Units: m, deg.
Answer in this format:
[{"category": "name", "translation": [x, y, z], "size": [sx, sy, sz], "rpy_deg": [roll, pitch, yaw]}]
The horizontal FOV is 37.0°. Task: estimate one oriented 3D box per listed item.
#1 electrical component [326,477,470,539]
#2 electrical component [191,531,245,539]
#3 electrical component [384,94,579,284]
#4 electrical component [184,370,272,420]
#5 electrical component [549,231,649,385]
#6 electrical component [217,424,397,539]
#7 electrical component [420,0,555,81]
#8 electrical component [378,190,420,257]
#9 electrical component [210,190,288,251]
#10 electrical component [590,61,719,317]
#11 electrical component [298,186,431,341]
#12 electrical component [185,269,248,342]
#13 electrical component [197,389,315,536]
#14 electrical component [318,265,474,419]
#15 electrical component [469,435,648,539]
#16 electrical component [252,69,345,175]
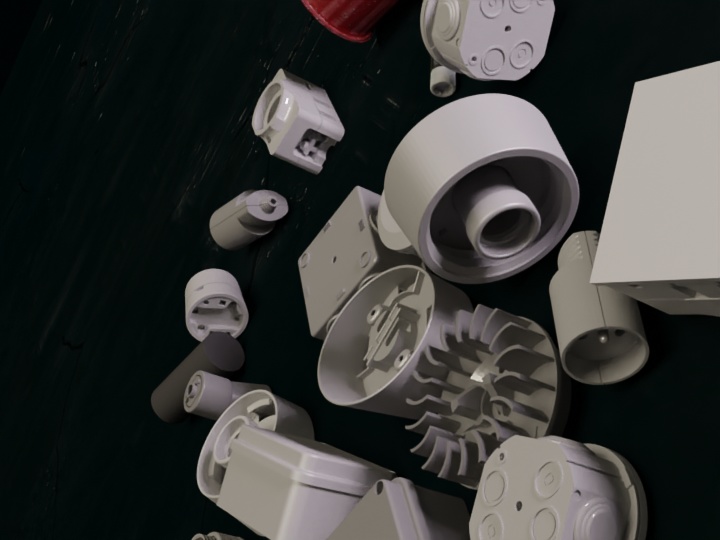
[{"category": "electrical component", "translation": [0.014, 0.183, 0.619], "size": [0.113, 0.057, 0.078], "rpy_deg": [-53, 32, 26]}, {"category": "electrical component", "translation": [-0.114, 0.217, 0.806], "size": [0.043, 0.062, 0.043], "rpy_deg": [-38, 40, 42]}, {"category": "electrical component", "translation": [0.074, -0.040, 0.622], "size": [0.108, 0.108, 0.060], "rpy_deg": [-53, 39, 26]}, {"category": "electrical component", "translation": [-0.109, 0.106, 0.871], "size": [0.044, 0.065, 0.044], "rpy_deg": [-38, 41, 42]}, {"category": "electrical component", "translation": [0.122, 0.015, 0.563], "size": [0.043, 0.043, 0.081], "rpy_deg": [-46, 28, 34]}, {"category": "electrical component", "translation": [-0.036, 0.145, 0.709], "size": [0.113, 0.078, 0.057], "rpy_deg": [6, 79, 60]}, {"category": "electrical component", "translation": [0.085, -0.166, 0.714], "size": [0.080, 0.080, 0.051], "rpy_deg": [-62, 35, 12]}, {"category": "electrical component", "translation": [0.052, -0.044, 0.716], "size": [0.080, 0.051, 0.080], "rpy_deg": [-38, 41, 42]}, {"category": "electrical component", "translation": [-0.100, -0.050, 0.984], "size": [0.081, 0.043, 0.043], "rpy_deg": [-26, 50, 51]}, {"category": "electrical component", "translation": [0.196, -0.037, 0.458], "size": [0.186, 0.060, 0.105], "rpy_deg": [-4, 67, 59]}, {"category": "electrical component", "translation": [0.000, 0.000, 0.776], "size": [0.099, 0.048, 0.099], "rpy_deg": [-50, 34, 29]}, {"category": "electrical component", "translation": [-0.131, 0.032, 0.972], "size": [0.055, 0.055, 0.047], "rpy_deg": [-56, 28, 21]}, {"category": "electrical component", "translation": [-0.076, 0.143, 0.817], "size": [0.099, 0.064, 0.099], "rpy_deg": [-35, 34, 28]}, {"category": "electrical component", "translation": [0.025, 0.046, 0.685], "size": [0.099, 0.064, 0.099], "rpy_deg": [-42, 37, 42]}, {"category": "electrical component", "translation": [0.096, 0.121, 0.528], "size": [0.080, 0.051, 0.080], "rpy_deg": [-38, 41, 43]}, {"category": "electrical component", "translation": [-0.059, -0.134, 0.958], "size": [0.050, 0.056, 0.089], "rpy_deg": [-55, 31, 22]}]
